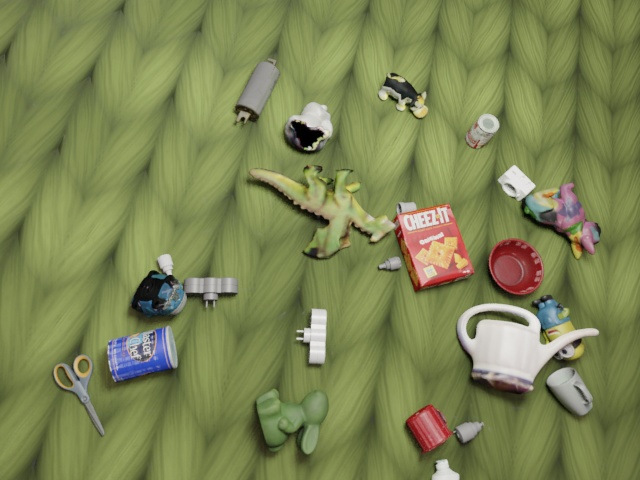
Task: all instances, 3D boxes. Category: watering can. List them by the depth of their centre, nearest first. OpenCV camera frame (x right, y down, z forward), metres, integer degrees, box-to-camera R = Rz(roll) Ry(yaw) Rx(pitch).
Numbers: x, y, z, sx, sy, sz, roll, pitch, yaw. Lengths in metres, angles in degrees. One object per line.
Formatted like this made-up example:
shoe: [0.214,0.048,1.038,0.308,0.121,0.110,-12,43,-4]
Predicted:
watering can: [0.527,0.286,1.333,0.348,0.102,0.228,9,70,18]

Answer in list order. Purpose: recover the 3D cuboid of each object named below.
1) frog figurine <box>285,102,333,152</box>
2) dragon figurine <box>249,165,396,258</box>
frog figurine: [-0.031,-0.337,1.518,0.137,0.120,0.163,2,36,2]
dragon figurine: [0.004,-0.071,1.418,0.410,0.121,0.245,3,79,-5]
